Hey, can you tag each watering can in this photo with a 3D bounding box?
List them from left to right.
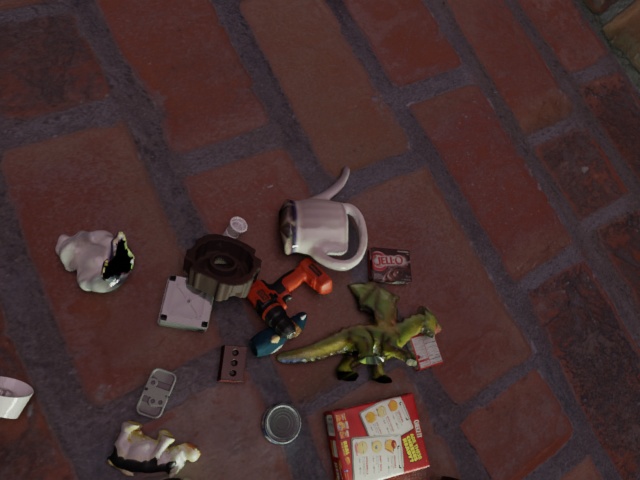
[{"bbox_3d":[0.004,-0.067,1.332,0.224,0.101,0.356,3,50,-11],"label":"watering can"}]

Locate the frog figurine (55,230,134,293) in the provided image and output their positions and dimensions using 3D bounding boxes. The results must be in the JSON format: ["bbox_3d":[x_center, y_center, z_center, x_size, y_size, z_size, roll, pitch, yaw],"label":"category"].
[{"bbox_3d":[-0.497,0.044,1.124,0.159,0.121,0.139,0,76,18],"label":"frog figurine"}]

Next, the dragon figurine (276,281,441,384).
[{"bbox_3d":[0.109,0.213,1.276,0.410,0.119,0.249,8,49,-5],"label":"dragon figurine"}]
